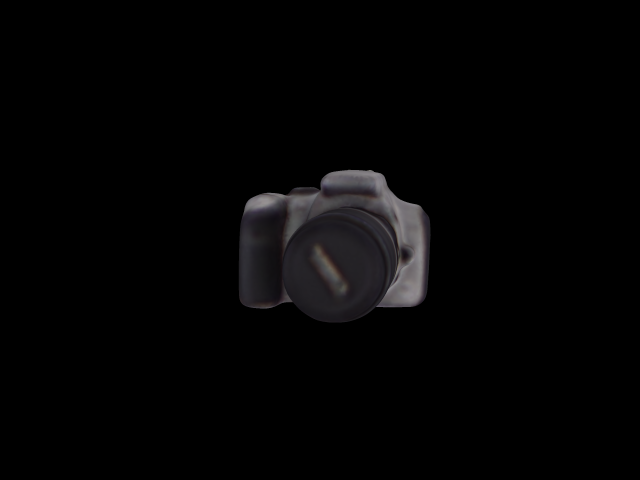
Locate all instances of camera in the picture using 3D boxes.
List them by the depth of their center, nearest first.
[{"bbox_3d":[0.004,0.001,0.400,0.143,0.101,0.137,1,7,12],"label":"camera"}]
